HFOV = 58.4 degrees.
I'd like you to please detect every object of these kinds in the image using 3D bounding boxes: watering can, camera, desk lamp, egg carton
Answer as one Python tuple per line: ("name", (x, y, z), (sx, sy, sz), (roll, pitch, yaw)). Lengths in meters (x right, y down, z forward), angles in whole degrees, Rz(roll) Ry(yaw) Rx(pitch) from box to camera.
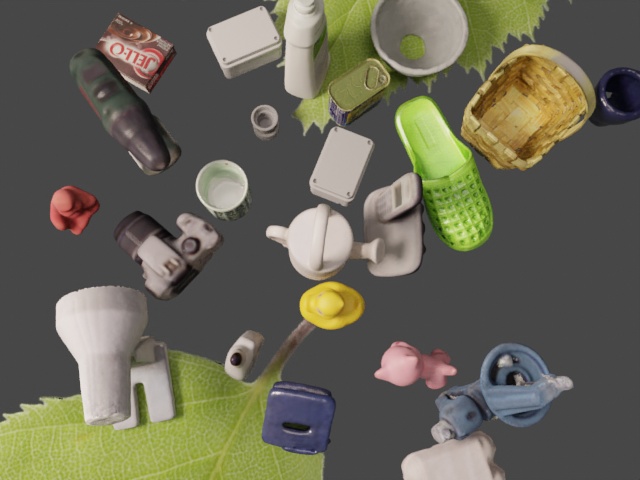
("watering can", (0.008, 0.001, 0.864), (0.173, 0.194, 0.101), (-11, 81, -3))
("camera", (-0.246, 0.004, 0.902), (0.137, 0.101, 0.143), (40, 82, 4))
("desk lamp", (-0.284, 0.175, 0.816), (0.118, 0.213, 0.203), (-12, 82, -4))
("egg carton", (0.205, 0.361, 0.878), (0.150, 0.069, 0.107), (-18, 82, -5))

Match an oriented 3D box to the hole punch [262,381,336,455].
("hole punch", (-0.031, 0.274, 0.872), (0.108, 0.091, 0.101), (9, 81, 0))

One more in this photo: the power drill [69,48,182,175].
("power drill", (-0.281, -0.174, 0.874), (0.075, 0.208, 0.229), (-38, 84, -7))

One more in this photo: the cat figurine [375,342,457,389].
("cat figurine", (0.146, 0.193, 0.878), (0.128, 0.117, 0.067), (9, 81, 0))

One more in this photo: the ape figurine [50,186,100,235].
("ape figurine", (-0.396, -0.055, 0.910), (0.078, 0.092, 0.076), (-17, 82, -4))

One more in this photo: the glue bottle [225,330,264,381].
("glue bottle", (-0.115, 0.172, 0.843), (0.037, 0.173, 0.078), (24, 81, 2))

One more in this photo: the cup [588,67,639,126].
("cup", (0.503, -0.241, 0.970), (0.118, 0.095, 0.091), (-43, 85, -8))

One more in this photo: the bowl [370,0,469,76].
("bowl", (0.165, -0.349, 0.985), (0.167, 0.074, 0.167), (0, 81, -2))

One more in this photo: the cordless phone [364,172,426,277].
("cordless phone", (0.122, -0.022, 0.876), (0.094, 0.185, 0.147), (-4, 81, -2))

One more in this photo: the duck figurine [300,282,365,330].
("duck figurine", (0.020, 0.102, 0.903), (0.104, 0.086, 0.077), (2, 81, -2))

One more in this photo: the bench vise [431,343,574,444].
("bench vise", (0.268, 0.238, 0.823), (0.121, 0.219, 0.207), (40, 82, 5))
